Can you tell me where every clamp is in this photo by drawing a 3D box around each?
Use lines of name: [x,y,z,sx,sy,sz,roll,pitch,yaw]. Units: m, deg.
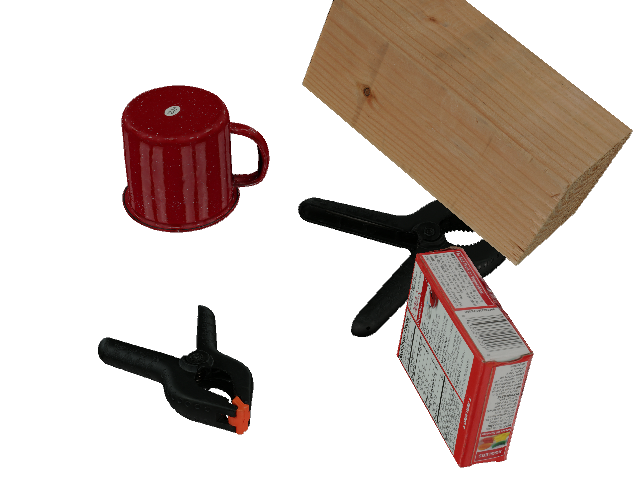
clamp: [-0.109,0.114,0.976,0.172,0.039,0.120,31,46,35]
clamp: [0.096,0.012,0.978,0.209,0.164,0.036,-6,-42,-10]

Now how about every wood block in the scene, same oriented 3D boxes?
wood block: [0.099,-0.094,0.753,0.090,0.206,0.091,-36,-20,-38]

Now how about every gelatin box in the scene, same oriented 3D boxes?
gelatin box: [0.072,0.058,0.546,0.030,0.073,0.089,-7,37,-17]

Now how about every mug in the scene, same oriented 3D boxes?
mug: [-0.098,-0.066,0.825,0.117,0.081,0.093,1,39,0]
